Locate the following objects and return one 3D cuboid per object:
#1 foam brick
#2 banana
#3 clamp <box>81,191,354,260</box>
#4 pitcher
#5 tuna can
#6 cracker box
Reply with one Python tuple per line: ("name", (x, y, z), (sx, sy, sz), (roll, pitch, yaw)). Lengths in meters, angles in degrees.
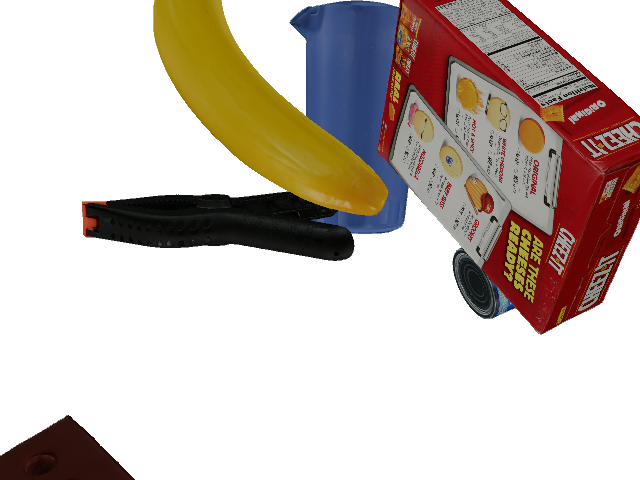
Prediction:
("foam brick", (-0.110, 0.129, 0.482), (0.052, 0.051, 0.078), (-31, 44, -31))
("banana", (-0.038, -0.083, 0.528), (0.069, 0.198, 0.037), (-21, -31, -13))
("clamp", (-0.075, -0.013, 0.810), (0.210, 0.036, 0.164), (-1, 13, -9))
("pitcher", (0.055, -0.134, 1.153), (0.149, 0.243, 0.144), (8, 11, 26))
("tuna can", (0.180, 0.042, 1.166), (0.033, 0.086, 0.086), (-23, 7, -18))
("cracker box", (0.133, -0.067, 0.764), (0.072, 0.164, 0.214), (-23, 55, -24))
